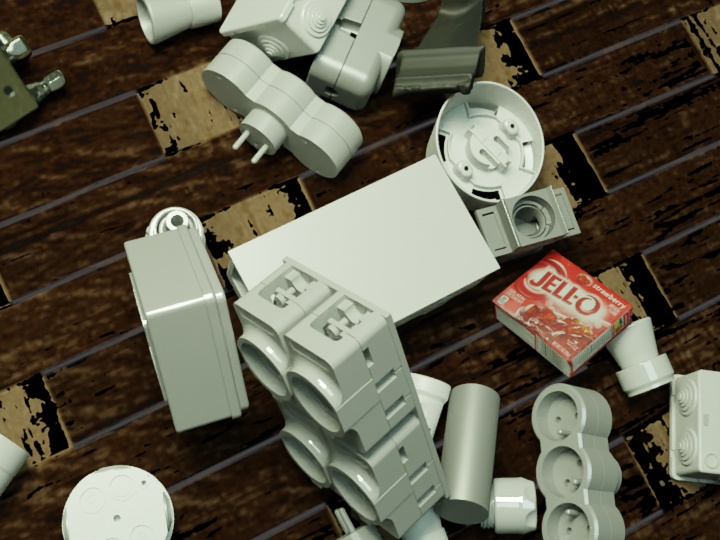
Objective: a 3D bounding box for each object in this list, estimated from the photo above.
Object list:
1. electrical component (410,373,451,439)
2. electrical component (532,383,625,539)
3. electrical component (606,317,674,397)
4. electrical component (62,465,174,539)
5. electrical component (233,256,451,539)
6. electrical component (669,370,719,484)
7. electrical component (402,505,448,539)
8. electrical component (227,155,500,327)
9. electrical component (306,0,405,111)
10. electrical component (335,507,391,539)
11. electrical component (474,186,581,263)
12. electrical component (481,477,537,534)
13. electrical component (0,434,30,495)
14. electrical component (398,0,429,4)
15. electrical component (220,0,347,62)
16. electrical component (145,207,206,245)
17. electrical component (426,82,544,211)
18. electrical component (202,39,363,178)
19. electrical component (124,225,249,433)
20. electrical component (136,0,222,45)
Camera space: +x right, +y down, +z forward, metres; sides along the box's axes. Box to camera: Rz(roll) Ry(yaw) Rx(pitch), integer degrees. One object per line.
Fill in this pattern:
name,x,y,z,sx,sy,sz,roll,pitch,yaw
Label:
electrical component,0.046,0.108,0.847,0.040,0.040,0.046,18,78,-6
electrical component,0.182,0.162,0.852,0.074,0.052,0.138,16,64,-42
electrical component,0.230,0.072,0.889,0.045,0.045,0.055,-19,80,-15
electrical component,-0.175,0.180,0.777,0.080,0.051,0.080,3,74,-10
electrical component,-0.013,0.094,0.746,0.060,0.186,0.105,-39,43,-23
electrical component,0.307,0.131,0.886,0.100,0.048,0.099,8,74,-9
electrical component,0.047,0.199,0.821,0.044,0.044,0.065,-17,83,-15
electrical component,0.000,0.000,0.856,0.186,0.060,0.105,-26,81,-17
electrical component,-0.001,-0.187,0.911,0.059,0.053,0.095,24,72,-4
electrical component,0.003,0.210,0.790,0.044,0.077,0.079,-27,81,-17
electrical component,0.135,-0.035,0.890,0.081,0.064,0.042,-15,77,-15
electrical component,0.106,0.183,0.836,0.062,0.043,0.043,-2,75,6
electrical component,-0.297,0.097,0.775,0.138,0.052,0.073,33,71,0
electrical component,0.046,-0.297,0.959,0.099,0.064,0.099,7,60,-11
electrical component,-0.057,-0.220,0.888,0.048,0.100,0.099,39,68,-35
electrical component,-0.143,-0.029,0.835,0.048,0.062,0.048,3,74,-10
electrical component,0.104,-0.100,0.902,0.099,0.064,0.099,3,74,-11
electrical component,-0.073,-0.120,0.879,0.138,0.052,0.073,37,71,0
electrical component,-0.126,0.041,0.774,0.056,0.108,0.108,-16,123,-12
electrical component,-0.149,-0.217,0.898,0.065,0.044,0.044,-20,79,-20
